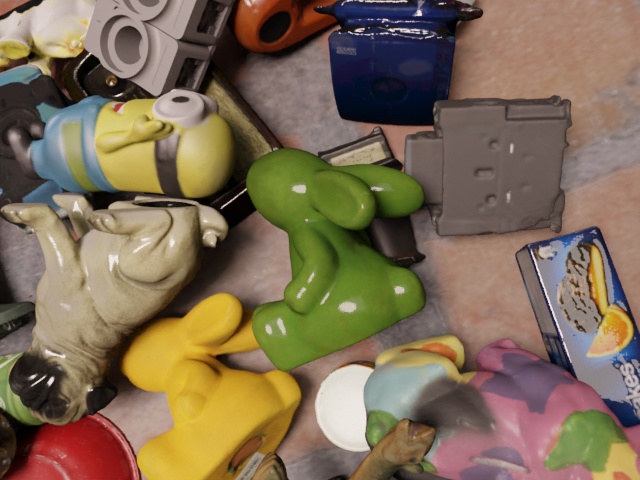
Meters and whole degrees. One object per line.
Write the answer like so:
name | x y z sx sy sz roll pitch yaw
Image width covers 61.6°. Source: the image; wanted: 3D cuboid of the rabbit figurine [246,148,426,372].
rabbit figurine | -0.001 -0.001 0.431 0.159 0.121 0.170 -30 86 42

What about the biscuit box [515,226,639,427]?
biscuit box | 0.228 0.094 0.445 0.063 0.059 0.202 -17 79 7

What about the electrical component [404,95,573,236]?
electrical component | 0.140 -0.063 0.465 0.134 0.058 0.114 -2 108 9

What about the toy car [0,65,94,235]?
toy car | -0.276 -0.083 0.539 0.109 0.103 0.161 -30 83 -1

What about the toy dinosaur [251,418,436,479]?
toy dinosaur | -0.012 0.319 0.386 0.199 0.105 0.471 25 108 3

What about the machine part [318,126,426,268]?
machine part | 0.052 -0.035 0.509 0.084 0.039 0.139 -22 76 -2

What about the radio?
radio | -0.141 -0.116 0.536 0.131 0.073 0.230 -40 77 2

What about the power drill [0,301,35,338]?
power drill | -0.356 0.001 0.508 0.232 0.086 0.207 -31 94 42

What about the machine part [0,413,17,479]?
machine part | -0.349 0.217 0.487 0.243 0.079 0.079 -37 76 27

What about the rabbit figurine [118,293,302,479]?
rabbit figurine | -0.111 0.122 0.477 0.173 0.121 0.162 32 85 32

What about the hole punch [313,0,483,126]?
hole punch | 0.067 -0.160 0.490 0.142 0.115 0.092 9 91 11

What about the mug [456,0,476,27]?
mug | 0.099 -0.246 0.494 0.107 0.110 0.081 32 80 -22

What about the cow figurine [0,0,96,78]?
cow figurine | -0.303 -0.221 0.570 0.167 0.068 0.098 -7 68 -9

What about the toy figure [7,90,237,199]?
toy figure | -0.158 -0.075 0.447 0.180 0.089 0.082 -5 45 11

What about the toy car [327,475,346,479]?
toy car | -0.041 0.283 0.468 0.202 0.053 0.089 -24 81 4

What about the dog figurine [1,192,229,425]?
dog figurine | -0.164 0.061 0.449 0.172 0.121 0.190 3 101 12

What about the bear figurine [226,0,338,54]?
bear figurine | -0.078 -0.282 0.533 0.132 0.120 0.196 -34 72 0

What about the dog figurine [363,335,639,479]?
dog figurine | 0.148 0.143 0.353 0.191 0.219 0.108 3 96 -20
